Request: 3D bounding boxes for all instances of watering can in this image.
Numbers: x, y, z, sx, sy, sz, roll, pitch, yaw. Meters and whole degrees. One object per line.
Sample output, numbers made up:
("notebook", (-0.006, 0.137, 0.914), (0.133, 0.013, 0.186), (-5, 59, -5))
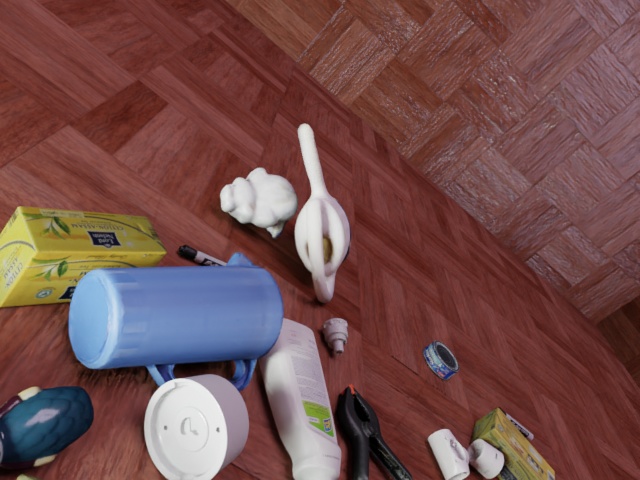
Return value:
("watering can", (0.003, -0.053, 1.044), (0.225, 0.104, 0.347), (-30, 116, -81))

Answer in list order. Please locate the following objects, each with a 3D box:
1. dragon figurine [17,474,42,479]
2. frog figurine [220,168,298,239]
("dragon figurine", (-0.077, 0.332, 0.473), (0.412, 0.122, 0.242), (50, 6, 8))
("frog figurine", (-0.123, -0.087, 1.028), (0.157, 0.122, 0.140), (35, 41, -50))
